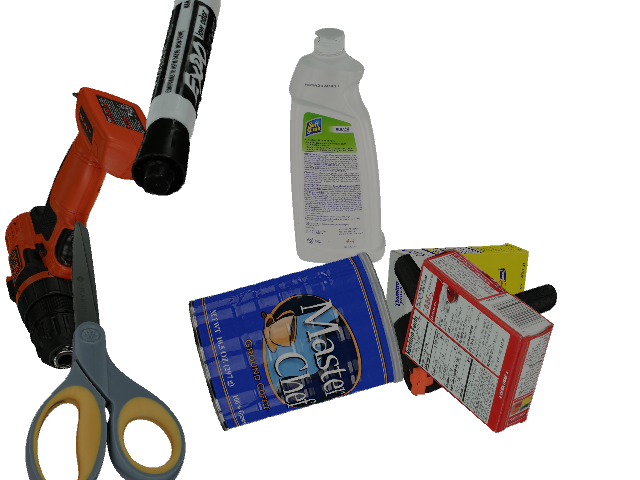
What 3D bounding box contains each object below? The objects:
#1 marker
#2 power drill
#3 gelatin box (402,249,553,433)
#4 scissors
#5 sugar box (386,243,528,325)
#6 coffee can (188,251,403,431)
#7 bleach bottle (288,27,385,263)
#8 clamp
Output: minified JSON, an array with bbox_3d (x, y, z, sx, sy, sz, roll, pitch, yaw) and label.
[{"bbox_3d":[-0.053,-0.060,0.403,0.020,0.020,0.121,0,43,3],"label":"marker"},{"bbox_3d":[-0.194,-0.014,0.857,0.057,0.188,0.184,17,26,-36],"label":"power drill"},{"bbox_3d":[0.092,0.059,0.640,0.030,0.073,0.089,-16,39,-33],"label":"gelatin box"},{"bbox_3d":[-0.120,0.070,0.635,0.096,0.201,0.016,14,-45,-9],"label":"scissors"},{"bbox_3d":[0.161,0.055,1.249,0.175,0.093,0.048,-4,14,-33],"label":"sugar box"},{"bbox_3d":[-0.019,0.076,0.811,0.140,0.103,0.103,-16,1,-3],"label":"coffee can"},{"bbox_3d":[0.019,-0.098,1.121,0.102,0.251,0.068,0,30,1],"label":"bleach bottle"},{"bbox_3d":[0.114,0.075,1.000,0.165,0.036,0.209,15,31,25],"label":"clamp"}]
